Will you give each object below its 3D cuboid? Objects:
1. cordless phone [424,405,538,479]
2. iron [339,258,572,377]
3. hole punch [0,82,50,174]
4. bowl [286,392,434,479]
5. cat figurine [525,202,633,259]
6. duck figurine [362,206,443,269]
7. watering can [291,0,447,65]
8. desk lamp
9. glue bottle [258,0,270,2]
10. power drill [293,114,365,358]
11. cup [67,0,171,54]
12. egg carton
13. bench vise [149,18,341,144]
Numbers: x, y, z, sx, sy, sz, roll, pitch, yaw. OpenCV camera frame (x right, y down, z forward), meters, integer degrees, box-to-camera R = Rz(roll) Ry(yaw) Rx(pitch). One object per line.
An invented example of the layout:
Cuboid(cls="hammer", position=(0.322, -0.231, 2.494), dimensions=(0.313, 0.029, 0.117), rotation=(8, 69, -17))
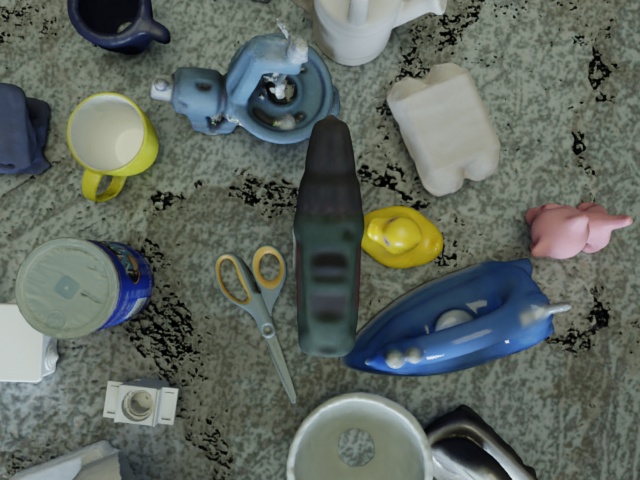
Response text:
Cuboid(cls="cordless phone", position=(0.187, 0.266, 0.622), dimensions=(0.147, 0.185, 0.094), rotation=(41, 87, 0))
Cuboid(cls="iron", position=(0.147, 0.107, 0.648), dimensions=(0.258, 0.141, 0.119), rotation=(-20, 89, -2))
Cuboid(cls="hole punch", position=(-0.380, -0.130, 0.664), dimensions=(0.108, 0.091, 0.101), rotation=(6, 88, -1))
Cuboid(cls="bowl", position=(0.044, 0.257, 0.673), dimensions=(0.167, 0.074, 0.167), rotation=(0, 88, -2))
Cuboid(cls="cat figurine", position=(0.296, -0.013, 0.669), dimensions=(0.128, 0.117, 0.067), rotation=(-8, 88, -2))
Cuboid(cls="duck figurine", position=(0.098, -0.004, 0.678), dimensions=(0.104, 0.086, 0.077), rotation=(14, 88, -1))
Cuboid(cls="watering can", position=(0.050, -0.276, 0.632), dimensions=(0.173, 0.194, 0.101), rotation=(-15, 88, -2))
Cuboid(cls="desk lamp", position=(-0.256, 0.294, 0.592), dimensions=(0.203, 0.213, 0.118), rotation=(-21, 88, -2))
Cuboid(cls="glue bottle", position=(-0.090, -0.326, 0.639), dimensions=(0.078, 0.173, 0.037), rotation=(12, 88, -1))
Cuboid(cls="power drill", position=(0.006, 0.002, 0.613), dimensions=(0.075, 0.208, 0.230), rotation=(-1, 88, -1))
Cuboid(cls="cup", position=(-0.221, -0.252, 0.672), dimensions=(0.118, 0.095, 0.092), rotation=(26, 87, -1))
Cuboid(cls="egg carton", position=(0.151, -0.134, 0.692), dimensions=(0.107, 0.069, 0.150), rotation=(-24, 89, -2))
Cuboid(cls="bench vise", position=(-0.078, -0.157, 0.611), dimensions=(0.207, 0.219, 0.121), rotation=(-17, 88, -2))
